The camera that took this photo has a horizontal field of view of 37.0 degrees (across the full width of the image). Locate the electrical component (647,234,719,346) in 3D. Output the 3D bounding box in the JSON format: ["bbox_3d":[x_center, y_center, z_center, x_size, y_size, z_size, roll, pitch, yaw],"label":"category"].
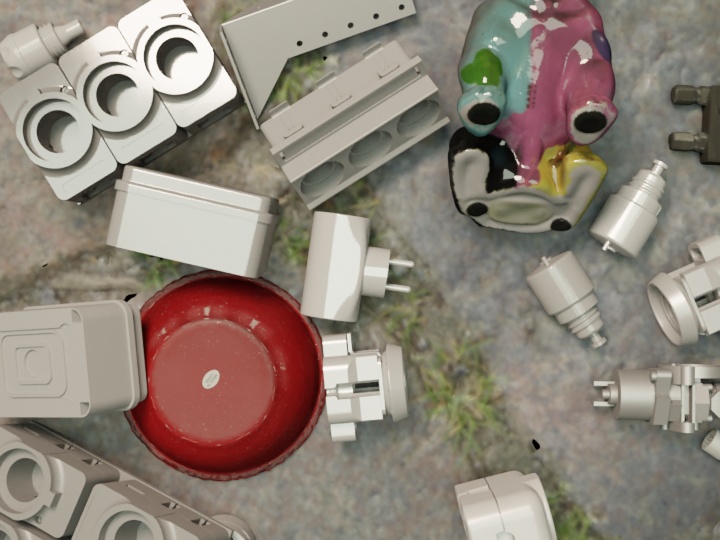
[{"bbox_3d":[0.249,0.021,0.788,0.057,0.058,0.078,-23,90,-2],"label":"electrical component"}]

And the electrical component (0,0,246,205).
[{"bbox_3d":[-0.173,-0.125,0.788,0.150,0.062,0.089,-31,90,1],"label":"electrical component"}]

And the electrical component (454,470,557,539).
[{"bbox_3d":[0.105,0.180,0.771,0.059,0.095,0.053,-14,90,1],"label":"electrical component"}]

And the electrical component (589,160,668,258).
[{"bbox_3d":[0.203,-0.045,0.796,0.040,0.040,0.078,31,90,0],"label":"electrical component"}]

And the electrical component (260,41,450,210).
[{"bbox_3d":[-0.005,-0.108,0.783,0.121,0.078,0.063,-32,61,1],"label":"electrical component"}]

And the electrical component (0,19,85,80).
[{"bbox_3d":[-0.235,-0.168,0.803,0.061,0.035,0.035,-27,90,-2],"label":"electrical component"}]

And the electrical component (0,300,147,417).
[{"bbox_3d":[-0.213,0.064,0.770,0.113,0.057,0.078,-5,91,33],"label":"electrical component"}]

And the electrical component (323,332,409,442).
[{"bbox_3d":[0.005,0.084,0.791,0.057,0.058,0.078,-6,90,4],"label":"electrical component"}]

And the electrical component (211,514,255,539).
[{"bbox_3d":[-0.104,0.211,0.798,0.055,0.047,0.055,0,91,1],"label":"electrical component"}]

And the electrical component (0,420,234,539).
[{"bbox_3d":[-0.199,0.194,0.764,0.186,0.060,0.105,23,91,19],"label":"electrical component"}]

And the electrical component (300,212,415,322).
[{"bbox_3d":[0.000,0.000,0.797,0.079,0.043,0.077,8,91,0],"label":"electrical component"}]

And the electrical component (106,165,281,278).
[{"bbox_3d":[-0.119,-0.036,0.781,0.113,0.078,0.057,13,94,1],"label":"electrical component"}]

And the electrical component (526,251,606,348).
[{"bbox_3d":[0.156,0.022,0.797,0.040,0.040,0.078,-33,90,1],"label":"electrical component"}]
